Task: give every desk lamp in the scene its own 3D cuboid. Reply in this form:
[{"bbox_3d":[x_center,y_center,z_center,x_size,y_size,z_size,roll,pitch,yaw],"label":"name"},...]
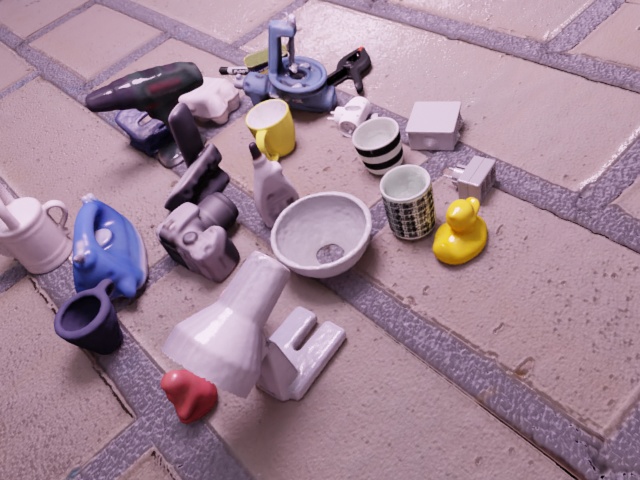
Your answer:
[{"bbox_3d":[-0.082,0.127,0.753,0.117,0.214,0.203,23,60,33],"label":"desk lamp"}]

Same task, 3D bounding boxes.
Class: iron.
[{"bbox_3d":[-0.391,-0.003,1.016,0.118,0.142,0.257,-21,47,0],"label":"iron"}]

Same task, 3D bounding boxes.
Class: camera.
[{"bbox_3d":[-0.198,-0.021,0.997,0.142,0.101,0.137,23,60,33],"label":"camera"}]

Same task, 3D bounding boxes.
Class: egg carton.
[{"bbox_3d":[-0.259,-0.316,1.298,0.149,0.069,0.107,12,55,26],"label":"egg carton"}]

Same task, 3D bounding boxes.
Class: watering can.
[{"bbox_3d":[-0.560,-0.028,1.055,0.100,0.194,0.173,28,63,35],"label":"watering can"}]

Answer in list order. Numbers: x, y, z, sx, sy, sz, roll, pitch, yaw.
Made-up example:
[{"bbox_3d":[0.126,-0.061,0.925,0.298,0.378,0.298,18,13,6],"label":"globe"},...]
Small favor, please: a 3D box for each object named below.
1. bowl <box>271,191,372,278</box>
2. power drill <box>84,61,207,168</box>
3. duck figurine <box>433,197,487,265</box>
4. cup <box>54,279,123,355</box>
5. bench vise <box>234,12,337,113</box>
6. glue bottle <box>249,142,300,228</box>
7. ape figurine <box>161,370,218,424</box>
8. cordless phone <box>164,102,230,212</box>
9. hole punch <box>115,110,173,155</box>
[{"bbox_3d":[0.009,0.003,0.928,0.167,0.075,0.167,-9,48,10],"label":"bowl"},{"bbox_3d":[-0.329,-0.257,1.173,0.230,0.209,0.075,-33,48,-12],"label":"power drill"},{"bbox_3d":[0.212,-0.021,0.876,0.077,0.086,0.105,28,63,35],"label":"duck figurine"},{"bbox_3d":[-0.353,0.130,0.919,0.091,0.095,0.118,7,53,23],"label":"cup"},{"bbox_3d":[-0.085,-0.342,1.162,0.207,0.220,0.121,-14,47,6],"label":"bench vise"},{"bbox_3d":[-0.087,-0.100,0.982,0.078,0.173,0.037,-30,48,-9],"label":"glue bottle"},{"bbox_3d":[-0.190,0.210,0.798,0.076,0.092,0.077,-11,48,9],"label":"ape figurine"},{"bbox_3d":[-0.258,-0.151,1.073,0.094,0.185,0.148,6,52,23],"label":"cordless phone"},{"bbox_3d":[-0.378,-0.258,1.270,0.100,0.091,0.109,26,62,34],"label":"hole punch"}]
